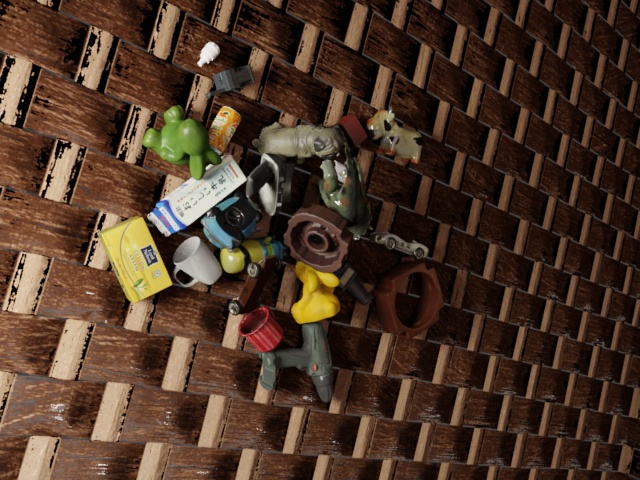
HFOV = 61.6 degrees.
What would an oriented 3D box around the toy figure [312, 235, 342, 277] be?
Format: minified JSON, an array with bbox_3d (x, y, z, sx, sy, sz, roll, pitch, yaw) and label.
[{"bbox_3d":[0.005,0.036,1.458,0.064,0.058,0.154,-40,108,-30],"label":"toy figure"}]

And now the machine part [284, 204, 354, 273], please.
[{"bbox_3d":[-0.003,-0.004,1.324,0.179,0.179,0.056,58,38,-21],"label":"machine part"}]

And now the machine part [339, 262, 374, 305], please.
[{"bbox_3d":[0.098,0.132,1.535,0.138,0.039,0.084,44,63,-24],"label":"machine part"}]

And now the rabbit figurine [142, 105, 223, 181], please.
[{"bbox_3d":[-0.296,-0.209,1.185,0.121,0.170,0.159,-43,113,-21],"label":"rabbit figurine"}]

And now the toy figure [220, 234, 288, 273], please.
[{"bbox_3d":[-0.163,0.033,1.333,0.180,0.089,0.082,-8,89,-29],"label":"toy figure"}]

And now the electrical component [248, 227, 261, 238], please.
[{"bbox_3d":[-0.193,-0.035,1.349,0.094,0.021,0.063,-14,100,-29],"label":"electrical component"}]

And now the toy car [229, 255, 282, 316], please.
[{"bbox_3d":[-0.160,0.106,1.305,0.089,0.053,0.202,-17,145,-45],"label":"toy car"}]

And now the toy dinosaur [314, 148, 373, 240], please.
[{"bbox_3d":[0.070,-0.096,1.353,0.131,0.404,0.192,-23,86,1],"label":"toy dinosaur"}]

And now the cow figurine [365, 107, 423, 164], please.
[{"bbox_3d":[0.214,-0.303,1.548,0.195,0.086,0.127,15,92,-29],"label":"cow figurine"}]

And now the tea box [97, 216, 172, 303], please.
[{"bbox_3d":[-0.410,0.042,1.192,0.098,0.068,0.169,-29,107,-26],"label":"tea box"}]

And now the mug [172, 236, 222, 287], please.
[{"bbox_3d":[-0.288,0.065,1.264,0.107,0.081,0.109,48,65,-35],"label":"mug"}]

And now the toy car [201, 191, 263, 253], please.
[{"bbox_3d":[-0.217,-0.037,1.269,0.109,0.103,0.162,48,45,-9],"label":"toy car"}]

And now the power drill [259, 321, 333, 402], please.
[{"bbox_3d":[-0.055,0.340,1.428,0.207,0.086,0.231,-5,95,-28],"label":"power drill"}]

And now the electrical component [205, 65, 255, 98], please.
[{"bbox_3d":[-0.223,-0.376,1.278,0.119,0.075,0.047,-24,107,-26],"label":"electrical component"}]

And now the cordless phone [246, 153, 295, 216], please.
[{"bbox_3d":[-0.132,-0.116,1.277,0.184,0.089,0.146,-57,158,-60],"label":"cordless phone"}]

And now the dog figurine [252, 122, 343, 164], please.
[{"bbox_3d":[-0.055,-0.241,1.322,0.172,0.191,0.121,-18,103,-28],"label":"dog figurine"}]

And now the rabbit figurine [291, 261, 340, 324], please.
[{"bbox_3d":[-0.020,0.124,1.409,0.122,0.162,0.173,-15,84,-18],"label":"rabbit figurine"}]

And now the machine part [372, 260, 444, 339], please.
[{"bbox_3d":[0.264,0.175,1.612,0.201,0.087,0.201,-26,105,-28],"label":"machine part"}]

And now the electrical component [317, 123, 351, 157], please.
[{"bbox_3d":[0.031,-0.268,1.447,0.078,0.045,0.102,-21,114,13],"label":"electrical component"}]

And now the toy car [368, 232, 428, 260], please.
[{"bbox_3d":[0.232,0.015,1.587,0.201,0.074,0.056,18,87,-32],"label":"toy car"}]
